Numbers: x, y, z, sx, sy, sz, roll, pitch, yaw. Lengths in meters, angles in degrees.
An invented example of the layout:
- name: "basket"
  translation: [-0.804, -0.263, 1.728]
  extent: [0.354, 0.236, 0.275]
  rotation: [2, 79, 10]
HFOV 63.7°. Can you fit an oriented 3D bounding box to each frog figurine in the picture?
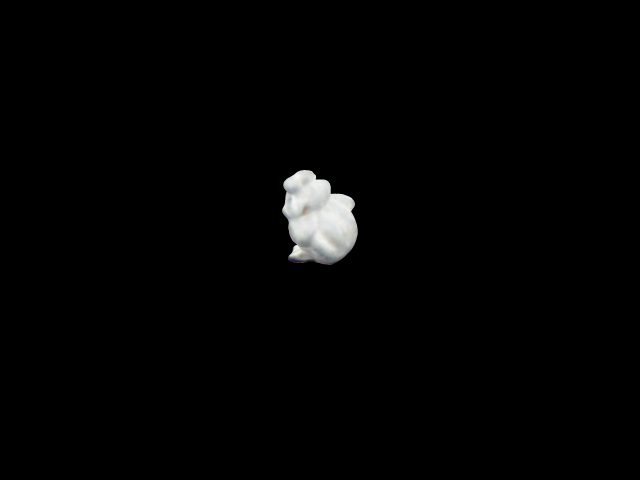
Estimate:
- name: "frog figurine"
  translation: [0.003, -0.043, 0.850]
  extent: [0.139, 0.156, 0.124]
  rotation: [-28, 45, -32]
